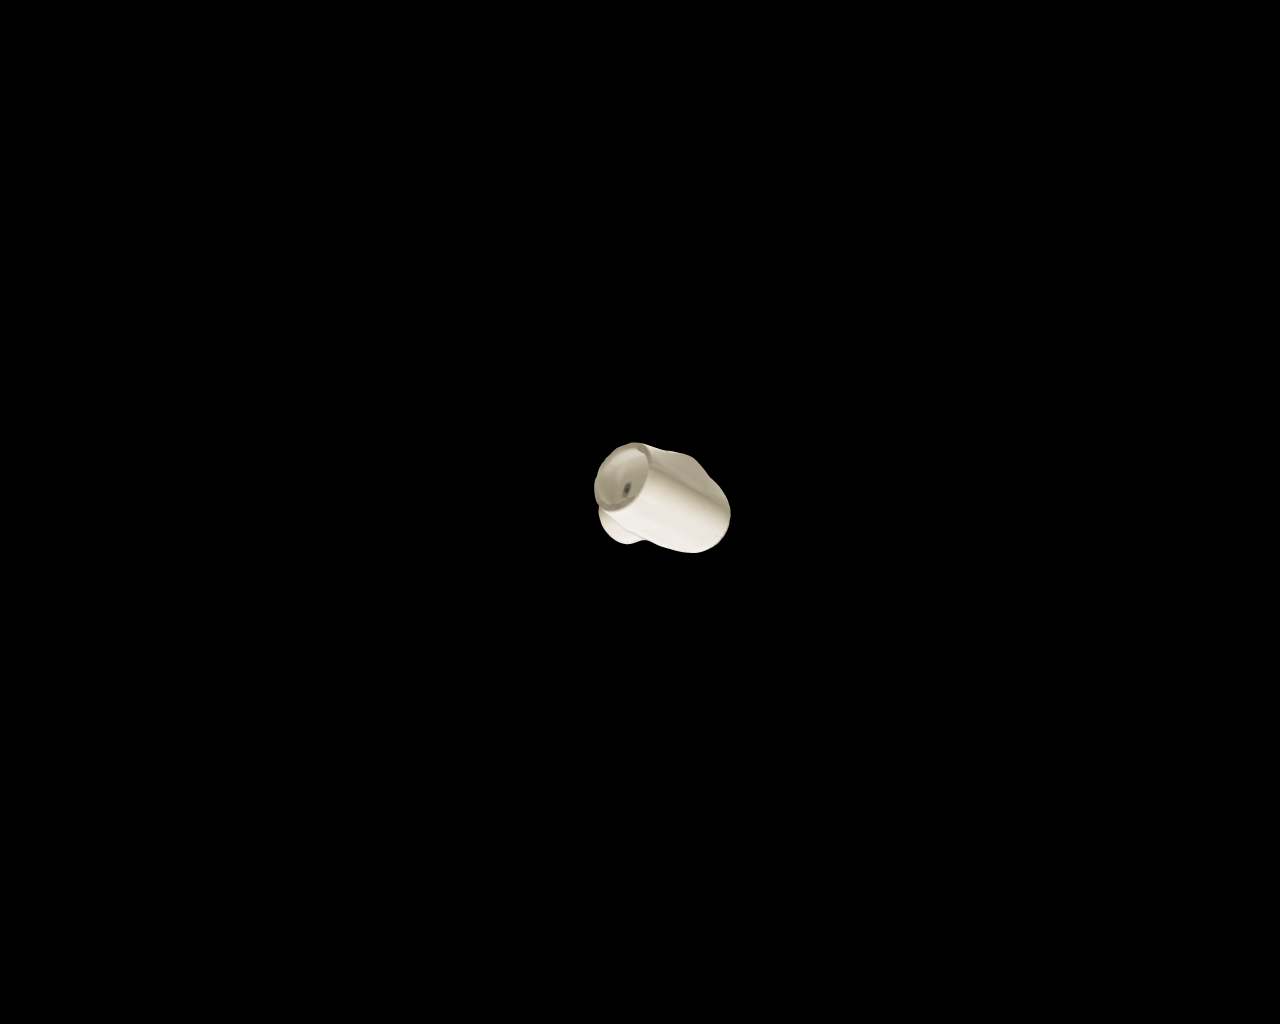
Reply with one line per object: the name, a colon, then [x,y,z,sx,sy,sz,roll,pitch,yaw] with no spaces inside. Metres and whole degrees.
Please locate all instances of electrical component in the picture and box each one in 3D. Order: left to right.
electrical component: [0.001,-0.003,0.650,0.079,0.043,0.077,-21,-33,36]
